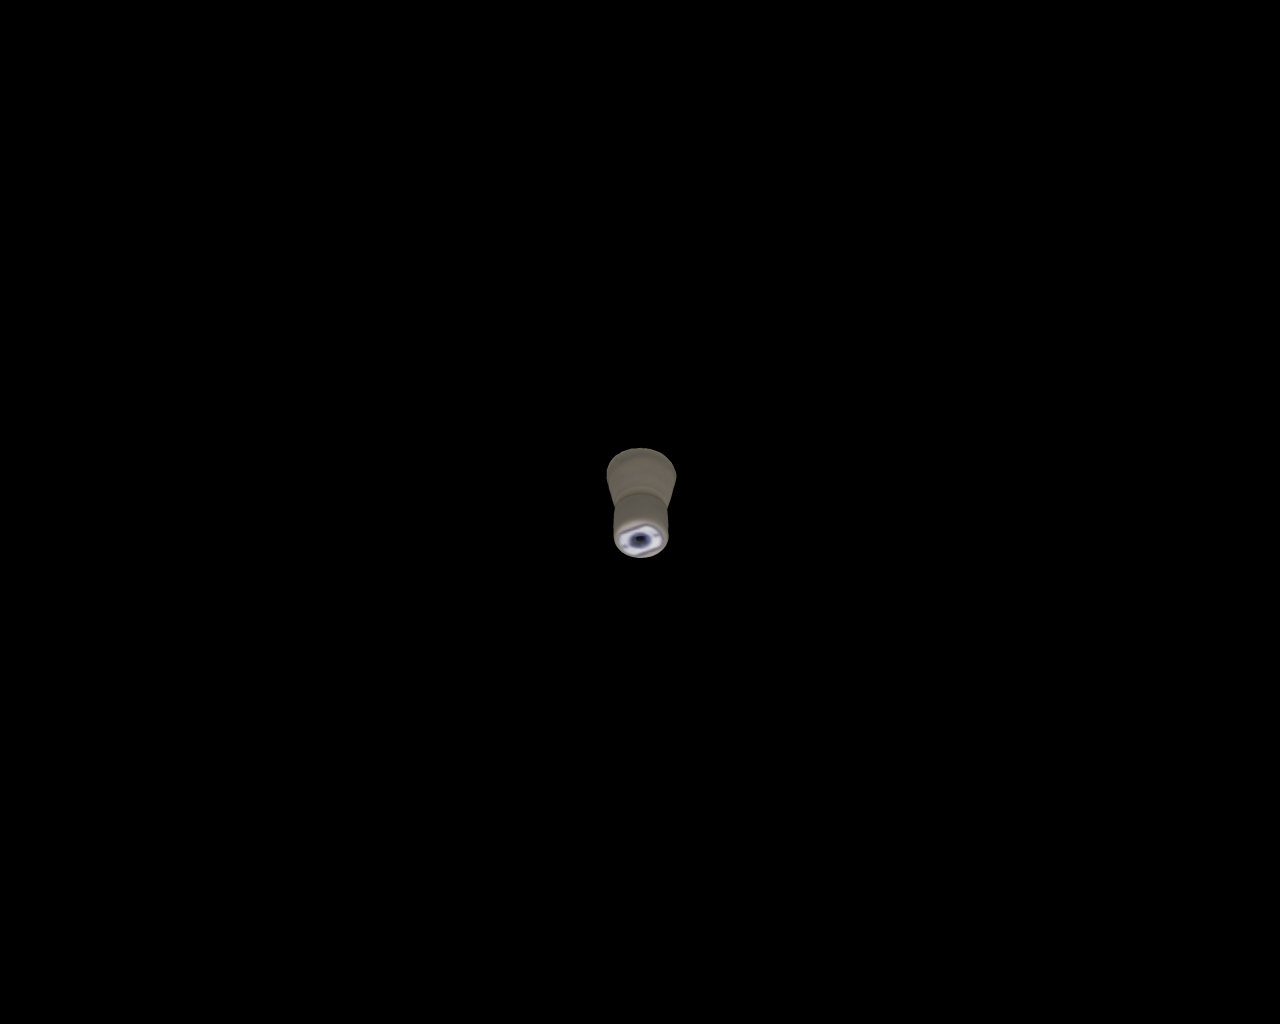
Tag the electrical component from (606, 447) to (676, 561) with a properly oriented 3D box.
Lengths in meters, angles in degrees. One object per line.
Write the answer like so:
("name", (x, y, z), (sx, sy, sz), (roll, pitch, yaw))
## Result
("electrical component", (0.001, -0.003, 0.650), (0.044, 0.044, 0.065), (0, 41, 0))
